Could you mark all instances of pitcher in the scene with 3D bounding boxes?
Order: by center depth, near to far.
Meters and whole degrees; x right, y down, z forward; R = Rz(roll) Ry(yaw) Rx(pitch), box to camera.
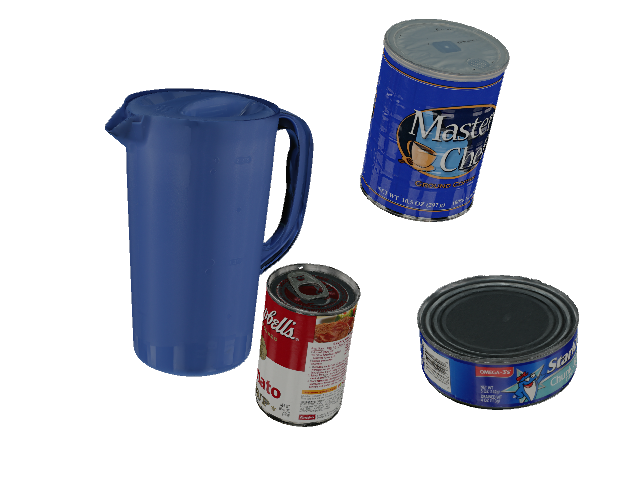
[{"bbox_3d":[-0.099,-0.009,0.948,0.149,0.243,0.144,9,20,14],"label":"pitcher"}]

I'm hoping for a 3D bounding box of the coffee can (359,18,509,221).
[{"bbox_3d":[0.094,-0.102,0.902,0.102,0.140,0.103,6,35,-4],"label":"coffee can"}]

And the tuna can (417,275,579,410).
[{"bbox_3d":[0.096,0.054,0.580,0.086,0.034,0.086,-5,28,3],"label":"tuna can"}]

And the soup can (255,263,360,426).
[{"bbox_3d":[-0.011,0.077,0.787,0.068,0.102,0.068,6,28,-3],"label":"soup can"}]
